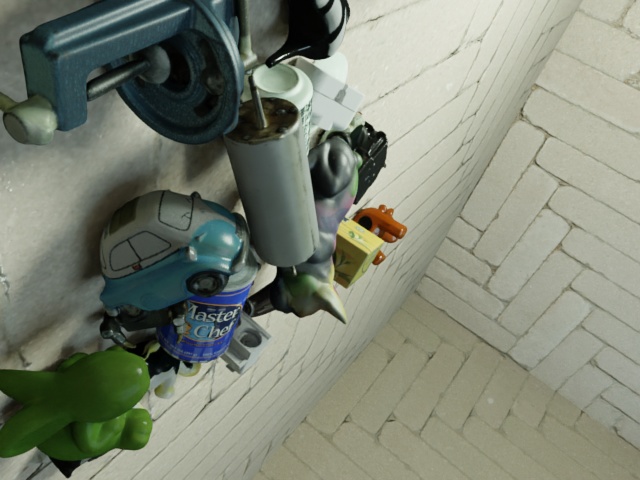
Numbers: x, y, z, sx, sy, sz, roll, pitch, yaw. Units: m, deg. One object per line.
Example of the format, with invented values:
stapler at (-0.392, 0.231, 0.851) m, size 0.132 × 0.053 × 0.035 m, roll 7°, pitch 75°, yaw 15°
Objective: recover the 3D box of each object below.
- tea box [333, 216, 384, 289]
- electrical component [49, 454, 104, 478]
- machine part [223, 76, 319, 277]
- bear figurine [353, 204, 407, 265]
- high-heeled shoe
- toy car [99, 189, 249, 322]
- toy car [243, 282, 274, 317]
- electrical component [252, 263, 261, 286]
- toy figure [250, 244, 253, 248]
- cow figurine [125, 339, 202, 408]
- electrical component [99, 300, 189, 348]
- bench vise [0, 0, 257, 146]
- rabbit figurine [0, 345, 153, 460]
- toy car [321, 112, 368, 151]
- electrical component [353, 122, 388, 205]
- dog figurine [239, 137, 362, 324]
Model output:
tea box at (0.002, -0.009, 0.809) m, size 0.068 × 0.170 × 0.098 m, roll -62°, pitch 169°, yaw 20°
electrical component at (-0.301, 0.256, 0.731) m, size 0.119 × 0.048 × 0.074 m, roll -18°, pitch 141°, yaw -61°
machine part at (-0.046, -0.054, 0.553) m, size 0.079 × 0.079 × 0.242 m, roll -45°, pitch 145°, yaw -29°
bear figurine at (0.150, -0.016, 1.299) m, size 0.120 × 0.132 × 0.195 m, roll -50°, pitch 158°, yaw 11°
high-heeled shoe at (0.003, -0.263, 0.491) m, size 0.145 × 0.086 × 0.248 m, roll -48°, pitch 167°, yaw -32°
toy car at (-0.157, 0.004, 0.529) m, size 0.162 × 0.109 × 0.102 m, roll -21°, pitch 127°, yaw 10°
toy car at (-0.066, 0.085, 0.937) m, size 0.202 × 0.053 × 0.089 m, roll -35°, pitch 174°, yaw 9°
electrical component at (-0.132, 0.068, 0.865) m, size 0.094 × 0.021 × 0.063 m, roll -30°, pitch 151°, yaw -56°
toy figure at (-0.055, 0.005, 0.881) m, size 0.064 × 0.058 × 0.154 m, roll -40°, pitch 175°, yaw 30°
cow figurine at (-0.221, 0.168, 0.749) m, size 0.167 × 0.068 × 0.098 m, roll -19°, pitch 136°, yaw -64°
electrical component at (-0.195, 0.082, 0.605) m, size 0.102 × 0.045 × 0.078 m, roll -4°, pitch 131°, yaw -9°
bench vise at (-0.104, -0.144, 0.351) m, size 0.240 × 0.129 × 0.223 m, roll -52°, pitch 171°, yaw -43°
rabbit figurine at (-0.245, 0.155, 0.554) m, size 0.159 × 0.121 × 0.170 m, roll 3°, pitch 150°, yaw -37°
toy car at (0.019, -0.115, 0.862) m, size 0.073 × 0.056 × 0.201 m, roll -37°, pitch 154°, yaw -52°
electrical component at (0.064, -0.126, 0.963) m, size 0.134 × 0.058 × 0.114 m, roll -52°, pitch 161°, yaw -12°
dog figurine at (-0.001, -0.002, 0.702) m, size 0.191 × 0.219 × 0.108 m, roll -29°, pitch -168°, yaw -2°
